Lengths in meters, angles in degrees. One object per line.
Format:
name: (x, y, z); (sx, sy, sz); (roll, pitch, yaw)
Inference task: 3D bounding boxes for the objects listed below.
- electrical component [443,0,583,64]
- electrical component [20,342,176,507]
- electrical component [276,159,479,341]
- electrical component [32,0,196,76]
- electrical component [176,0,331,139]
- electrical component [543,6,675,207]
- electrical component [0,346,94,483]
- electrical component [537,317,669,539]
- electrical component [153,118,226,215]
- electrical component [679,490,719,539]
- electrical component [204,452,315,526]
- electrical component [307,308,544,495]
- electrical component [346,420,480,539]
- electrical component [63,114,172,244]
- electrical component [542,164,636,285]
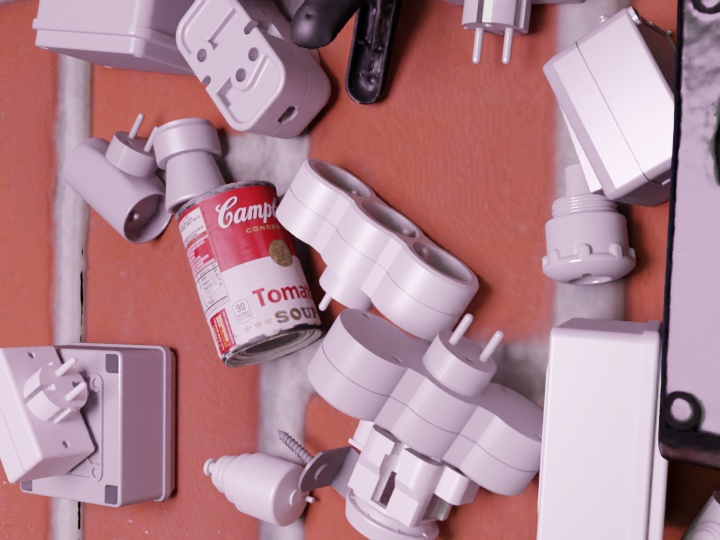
electrical component: (0.077, -0.152, 0.598); (0.083, 0.047, 0.075); (8, 94, 35)
electrical component: (-0.189, 0.108, 0.770); (0.109, 0.056, 0.108); (-1, 88, 35)
electrical component: (0.000, 0.000, 0.645); (0.138, 0.052, 0.073); (41, 111, 28)
electrical component: (-0.162, -0.173, 0.745); (0.113, 0.078, 0.057); (12, 93, 34)
electrical component: (-0.065, -0.132, 0.688); (0.053, 0.059, 0.095); (-46, 65, 25)
electrical component: (0.136, -0.084, 0.547); (0.061, 0.062, 0.096); (-32, 71, 30)
electrical component: (-0.209, 0.086, 0.719); (0.076, 0.047, 0.083); (-38, 69, 28)
electrical component: (0.121, 0.079, 0.521); (0.056, 0.109, 0.108); (4, 91, 16)
electrical component: (-0.114, -0.070, 0.730); (0.045, 0.045, 0.055); (-20, 77, 33)
electrical component: (0.182, 0.145, 0.500); (0.080, 0.080, 0.051); (38, 104, 29)
electrical component: (-0.069, 0.138, 0.696); (0.078, 0.040, 0.040); (11, 95, 34)
electrical component: (0.049, 0.058, 0.578); (0.138, 0.052, 0.073); (29, 109, -7)
electrical component: (0.026, 0.125, 0.622); (0.078, 0.058, 0.057); (28, 102, 32)
electrical component: (-0.165, -0.072, 0.766); (0.077, 0.043, 0.079); (40, 110, 29)
electrical component: (0.119, -0.025, 0.569); (0.048, 0.048, 0.062); (-10, 76, 34)
